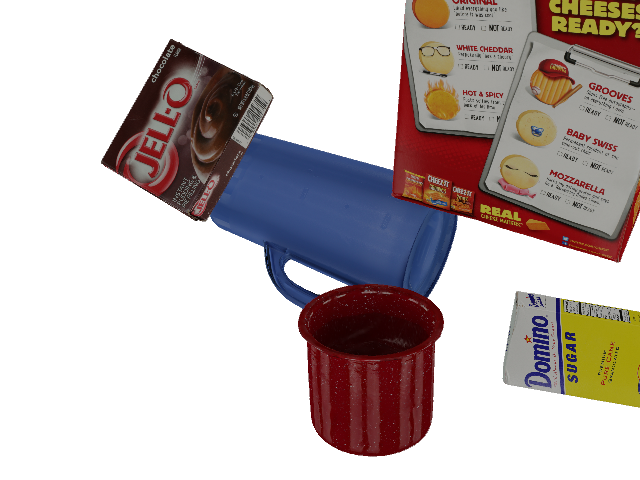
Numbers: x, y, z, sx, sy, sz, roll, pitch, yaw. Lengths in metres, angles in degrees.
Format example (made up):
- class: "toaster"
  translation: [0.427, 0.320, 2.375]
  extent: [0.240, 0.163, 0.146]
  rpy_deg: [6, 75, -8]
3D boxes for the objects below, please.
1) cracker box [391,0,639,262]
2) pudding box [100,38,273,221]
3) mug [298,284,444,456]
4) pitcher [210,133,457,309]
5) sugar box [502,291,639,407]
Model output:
- class: "cracker box"
  translation: [0.137, -0.105, 0.675]
  extent: [0.164, 0.214, 0.072]
  rpy_deg: [18, 43, 18]
- class: "pudding box"
  translation: [-0.101, -0.084, 0.811]
  extent: [0.090, 0.113, 0.039]
  rpy_deg: [29, -2, 22]
- class: "mug"
  translation: [0.040, 0.081, 0.706]
  extent: [0.093, 0.081, 0.117]
  rpy_deg: [15, 31, 29]
- class: "pitcher"
  translation: [0.005, -0.018, 1.085]
  extent: [0.243, 0.145, 0.149]
  rpy_deg: [20, 26, 22]
- class: "sugar box"
  translation: [0.278, 0.113, 1.078]
  extent: [0.176, 0.093, 0.048]
  rpy_deg: [7, 21, 7]
